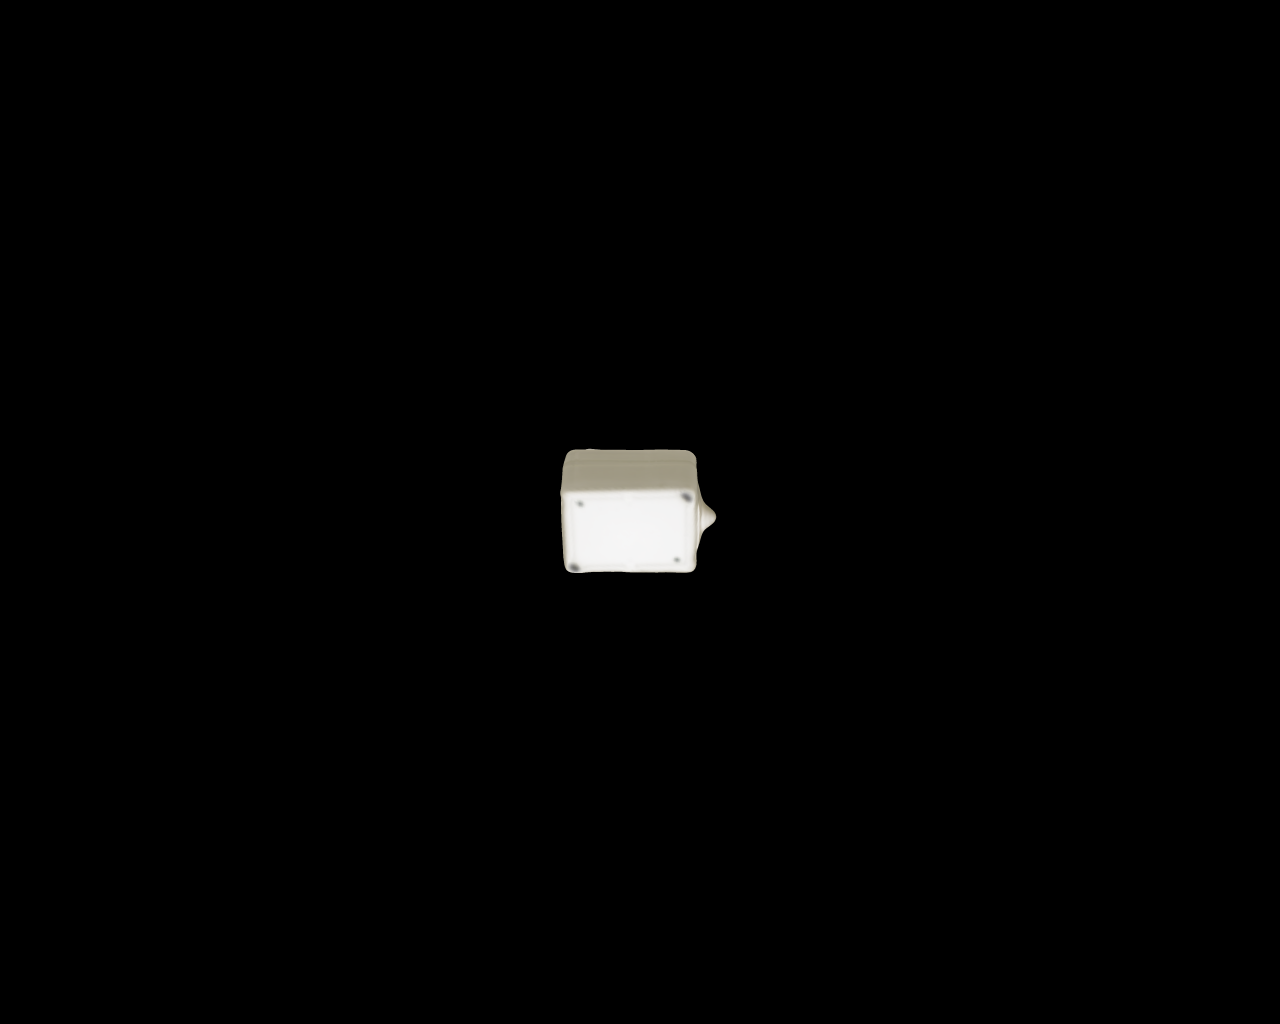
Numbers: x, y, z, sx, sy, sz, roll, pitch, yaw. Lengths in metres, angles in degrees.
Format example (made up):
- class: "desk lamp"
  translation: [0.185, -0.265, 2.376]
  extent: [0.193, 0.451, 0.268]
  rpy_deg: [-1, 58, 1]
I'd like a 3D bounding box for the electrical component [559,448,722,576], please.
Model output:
- class: "electrical component"
  translation: [0.001, -0.003, 0.650]
  extent: [0.096, 0.061, 0.061]
  rpy_deg: [0, 32, 0]
